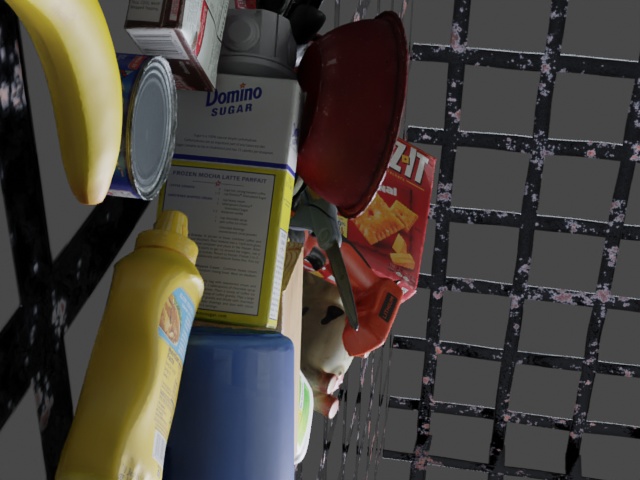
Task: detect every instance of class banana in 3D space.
[{"bbox_3d":[-0.129,-0.090,0.517,0.069,0.037,0.198,-60,162,-20],"label":"banana"}]

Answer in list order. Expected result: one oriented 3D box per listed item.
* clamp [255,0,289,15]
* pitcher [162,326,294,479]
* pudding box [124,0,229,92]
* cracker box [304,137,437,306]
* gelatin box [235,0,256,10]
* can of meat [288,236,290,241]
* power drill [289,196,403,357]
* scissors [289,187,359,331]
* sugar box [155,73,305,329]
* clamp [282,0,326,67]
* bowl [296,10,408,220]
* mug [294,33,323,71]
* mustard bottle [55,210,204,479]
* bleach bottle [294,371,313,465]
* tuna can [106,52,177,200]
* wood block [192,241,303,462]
[{"bbox_3d":[-0.017,-0.302,0.876,0.209,0.036,0.165,-70,167,-48],"label":"clamp"},{"bbox_3d":[-0.084,0.184,0.750,0.149,0.145,0.243,164,-71,-82],"label":"pitcher"},{"bbox_3d":[-0.090,-0.158,0.706,0.113,0.039,0.090,68,29,-77],"label":"pudding box"},{"bbox_3d":[0.052,-0.043,1.313,0.072,0.164,0.213,-38,-149,49],"label":"cracker box"},{"bbox_3d":[-0.055,-0.249,0.912,0.073,0.030,0.089,86,13,-56],"label":"gelatin box"},{"bbox_3d":[-0.061,0.016,0.977,0.084,0.057,0.102,79,19,-55],"label":"can of meat"},{"bbox_3d":[0.006,0.033,1.142,0.187,0.057,0.184,53,37,-19],"label":"power drill"},{"bbox_3d":[-0.006,0.001,0.886,0.016,0.096,0.201,25,49,-35],"label":"scissors"},{"bbox_3d":[-0.067,-0.029,0.765,0.048,0.093,0.176,51,47,-78],"label":"sugar box"},{"bbox_3d":[-0.025,-0.177,0.912,0.172,0.039,0.120,-46,-165,52],"label":"clamp"},{"bbox_3d":[0.012,-0.099,0.810,0.162,0.055,0.162,-170,-90,-74],"label":"bowl"},{"bbox_3d":[-0.022,-0.154,1.020,0.093,0.081,0.117,82,17,-59],"label":"mug"},{"bbox_3d":[-0.111,0.069,0.663,0.096,0.058,0.191,80,18,-63],"label":"mustard bottle"},{"bbox_3d":[-0.058,0.156,1.087,0.251,0.068,0.102,71,27,-66],"label":"bleach bottle"},{"bbox_3d":[-0.113,-0.068,0.631,0.086,0.034,0.086,7,90,-82],"label":"tuna can"},{"bbox_3d":[-0.067,0.109,0.884,0.090,0.091,0.206,-69,162,-63],"label":"wood block"}]
